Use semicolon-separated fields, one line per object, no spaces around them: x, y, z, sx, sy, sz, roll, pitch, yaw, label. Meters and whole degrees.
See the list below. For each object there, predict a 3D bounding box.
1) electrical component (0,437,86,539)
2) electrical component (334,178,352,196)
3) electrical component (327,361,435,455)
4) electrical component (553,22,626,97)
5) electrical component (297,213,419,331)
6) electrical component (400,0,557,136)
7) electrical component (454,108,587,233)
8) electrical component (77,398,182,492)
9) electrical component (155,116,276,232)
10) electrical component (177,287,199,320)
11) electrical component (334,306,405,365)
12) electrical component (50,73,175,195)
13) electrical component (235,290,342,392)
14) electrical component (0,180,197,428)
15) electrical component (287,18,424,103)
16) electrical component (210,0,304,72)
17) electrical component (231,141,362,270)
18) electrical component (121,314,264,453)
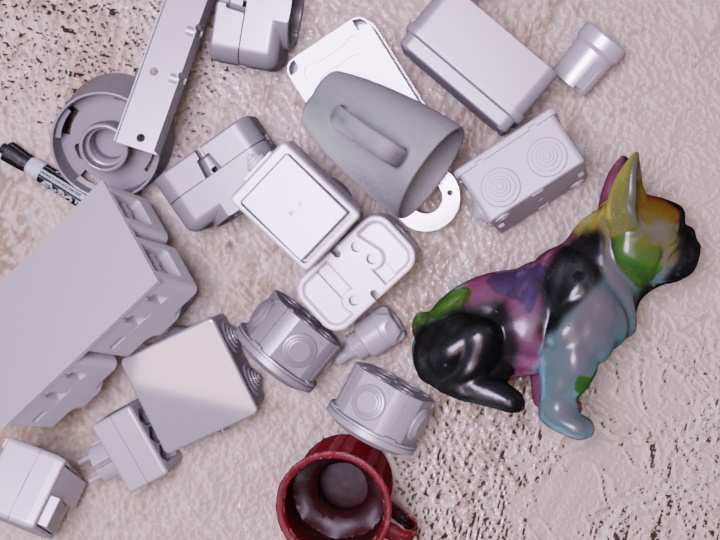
-0.275;0.189;0.915;0.061;0.096;0.061;20;69;4;electrical component
-0.035;-0.049;0.879;0.055;0.047;0.055;1;97;7;electrical component
0.018;0.113;0.876;0.080;0.080;0.051;28;93;3;electrical component
0.179;-0.165;0.845;0.040;0.040;0.046;40;105;1;electrical component
0.000;0.000;0.874;0.095;0.059;0.053;-43;90;9;electrical component
0.090;-0.161;0.836;0.113;0.078;0.057;40;96;1;electrical component
0.128;-0.073;0.833;0.100;0.100;0.048;-33;79;9;electrical component
-0.206;0.156;0.922;0.077;0.047;0.065;-29;92;9;electrical component
-0.110;-0.075;0.881;0.095;0.054;0.059;-34;92;9;electrical component
-0.169;0.028;0.906;0.043;0.043;0.062;40;101;1;electrical component
0.005;0.058;0.893;0.061;0.035;0.035;-35;92;11;electrical component
-0.207;-0.110;0.896;0.099;0.064;0.099;1;110;2;electrical component
-0.058;0.058;0.879;0.080;0.080;0.051;40;94;1;electrical component
-0.229;0.032;0.877;0.186;0.060;0.105;-41;64;16;electrical component
0.003;-0.135;0.860;0.078;0.057;0.113;-32;92;9;electrical component
-0.080;-0.210;0.863;0.059;0.054;0.095;11;98;5;electrical component
-0.052;-0.054;0.820;0.096;0.061;0.061;44;98;-4;electrical component
-0.138;0.093;0.906;0.100;0.048;0.099;-25;93;9;electrical component
